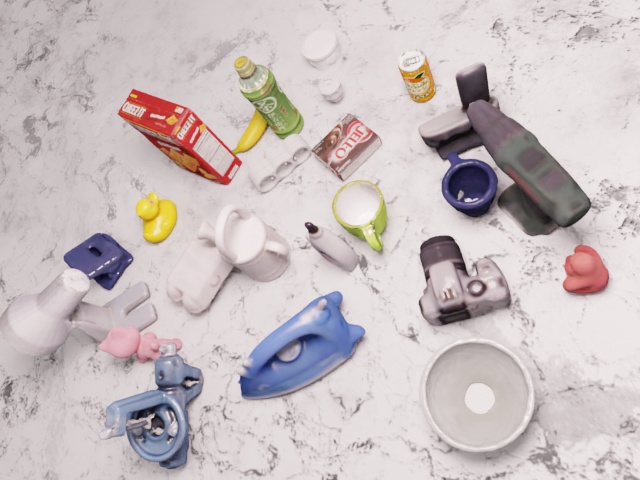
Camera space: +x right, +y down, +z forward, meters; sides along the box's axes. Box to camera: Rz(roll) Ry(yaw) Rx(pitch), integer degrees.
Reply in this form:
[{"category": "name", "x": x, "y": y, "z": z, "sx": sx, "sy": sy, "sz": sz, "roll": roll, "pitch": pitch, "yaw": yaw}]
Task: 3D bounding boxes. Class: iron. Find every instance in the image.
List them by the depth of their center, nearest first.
[{"category": "iron", "x": -0.059, "y": 0.186, "z": 0.971, "sx": 0.258, "sy": 0.142, "sz": 0.118, "roll": -37, "pitch": 60, "yaw": 4}]

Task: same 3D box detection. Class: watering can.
[{"category": "watering can", "x": -0.144, "y": 0.003, "z": 1.050, "sx": 0.172, "sy": 0.194, "sz": 0.101, "roll": -11, "pitch": 65, "yaw": 18}]

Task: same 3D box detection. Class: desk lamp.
[{"category": "desk lamp", "x": -0.469, "y": 0.139, "z": 1.115, "sx": 0.203, "sy": 0.214, "sz": 0.117, "roll": -34, "pitch": 60, "yaw": 6}]

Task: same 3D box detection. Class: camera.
[{"category": "camera", "x": 0.222, "y": 0.055, "z": 0.934, "sx": 0.143, "sy": 0.101, "sz": 0.136, "roll": -19, "pitch": 63, "yaw": 14}]

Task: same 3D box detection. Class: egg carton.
[{"category": "egg carton", "x": -0.233, "y": 0.067, "z": 1.133, "sx": 0.107, "sy": 0.070, "sz": 0.150, "roll": 26, "pitch": 81, "yaw": 29}]

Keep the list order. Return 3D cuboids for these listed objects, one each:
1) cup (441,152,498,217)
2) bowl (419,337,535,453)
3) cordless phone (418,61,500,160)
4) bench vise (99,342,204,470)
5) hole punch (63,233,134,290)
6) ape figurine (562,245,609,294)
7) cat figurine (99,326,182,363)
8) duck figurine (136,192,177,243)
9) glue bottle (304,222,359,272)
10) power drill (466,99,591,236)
[{"category": "cup", "x": 0.254, "y": -0.089, "z": 0.983, "sx": 0.091, "sy": 0.095, "sz": 0.117, "roll": -29, "pitch": 61, "yaw": 9}, {"category": "bowl", "x": 0.239, "y": 0.235, "z": 0.868, "sx": 0.167, "sy": 0.075, "sz": 0.167, "roll": -8, "pitch": 66, "yaw": 19}, {"category": "cordless phone", "x": 0.235, "y": -0.235, "z": 0.999, "sx": 0.147, "sy": 0.185, "sz": 0.094, "roll": -26, "pitch": 62, "yaw": 11}, {"category": "bench vise", "x": -0.297, "y": 0.281, "z": 0.984, "sx": 0.121, "sy": 0.220, "sz": 0.207, "roll": -22, "pitch": 62, "yaw": 13}, {"category": "hole punch", "x": -0.477, "y": 0.037, "z": 1.232, "sx": 0.108, "sy": 0.091, "sz": 0.101, "roll": 31, "pitch": 83, "yaw": 29}, {"category": "ape figurine", "x": 0.400, "y": 0.043, "z": 0.872, "sx": 0.078, "sy": 0.092, "sz": 0.076, "roll": -48, "pitch": 60, "yaw": -2}, {"category": "cat figurine", "x": -0.351, "y": 0.201, "z": 1.098, "sx": 0.127, "sy": 0.118, "sz": 0.067, "roll": 5, "pitch": 71, "yaw": 24}, {"category": "duck figurine", "x": -0.360, "y": -0.052, "z": 1.223, "sx": 0.077, "sy": 0.086, "sz": 0.104, "roll": 7, "pitch": 72, "yaw": 25}, {"category": "glue bottle", "x": 0.009, "y": 0.004, "z": 1.000, "sx": 0.078, "sy": 0.173, "sz": 0.037, "roll": 24, "pitch": 80, "yaw": 29}, {"category": "power drill", "x": 0.319, "y": -0.096, "z": 0.894, "sx": 0.075, "sy": 0.209, "sz": 0.229, "roll": -40, "pitch": 60, "yaw": 3}]
